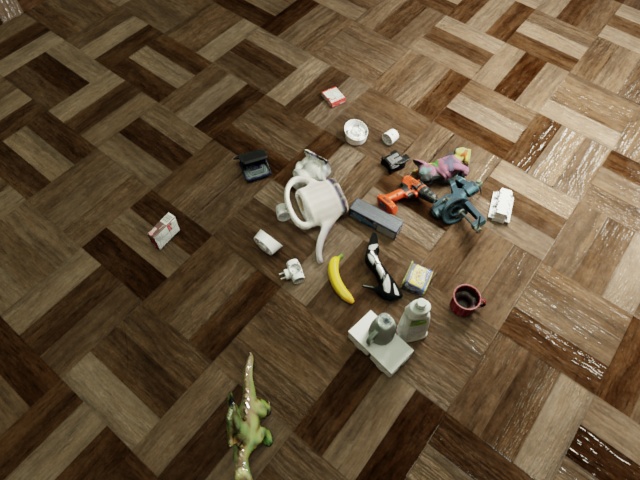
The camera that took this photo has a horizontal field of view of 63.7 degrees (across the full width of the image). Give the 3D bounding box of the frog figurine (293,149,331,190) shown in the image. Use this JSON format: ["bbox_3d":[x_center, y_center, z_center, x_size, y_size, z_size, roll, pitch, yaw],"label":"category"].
[{"bbox_3d":[-0.038,-0.259,2.016,0.138,0.123,0.158,29,98,7],"label":"frog figurine"}]

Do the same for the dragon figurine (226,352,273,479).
[{"bbox_3d":[-0.212,0.492,1.450,0.122,0.238,0.419,-10,61,-1],"label":"dragon figurine"}]

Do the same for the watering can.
[{"bbox_3d":[0.006,-0.096,1.903,0.225,0.102,0.352,-22,74,-15],"label":"watering can"}]
